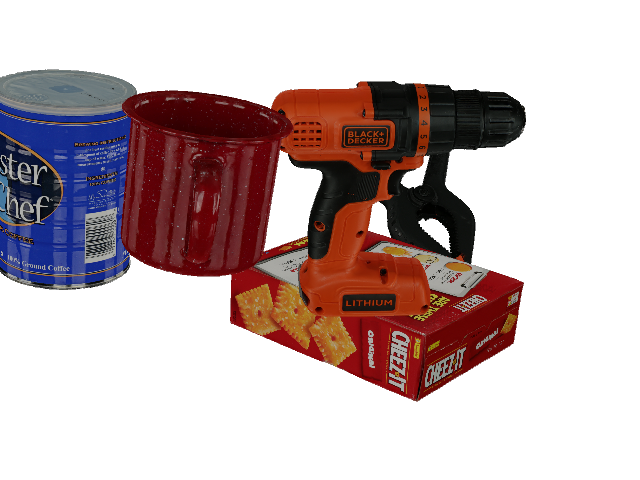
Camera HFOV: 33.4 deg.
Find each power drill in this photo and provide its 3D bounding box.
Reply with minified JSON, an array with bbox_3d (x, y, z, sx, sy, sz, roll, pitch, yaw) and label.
[{"bbox_3d":[0.054,-0.031,0.805,0.184,0.188,0.057,0,33,-3],"label":"power drill"}]

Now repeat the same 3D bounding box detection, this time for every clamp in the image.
[{"bbox_3d":[0.094,-0.042,1.132,0.164,0.210,0.036,-8,-35,-16],"label":"clamp"}]

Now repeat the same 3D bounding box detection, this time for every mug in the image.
[{"bbox_3d":[-0.065,-0.027,0.581,0.093,0.081,0.117,5,21,-13],"label":"mug"}]

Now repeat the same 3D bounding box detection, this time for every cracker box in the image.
[{"bbox_3d":[0.049,0.058,0.971,0.214,0.072,0.163,20,26,35],"label":"cracker box"}]

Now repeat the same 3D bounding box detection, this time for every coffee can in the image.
[{"bbox_3d":[-0.192,-0.048,0.801,0.103,0.140,0.103,5,22,-2],"label":"coffee can"}]
